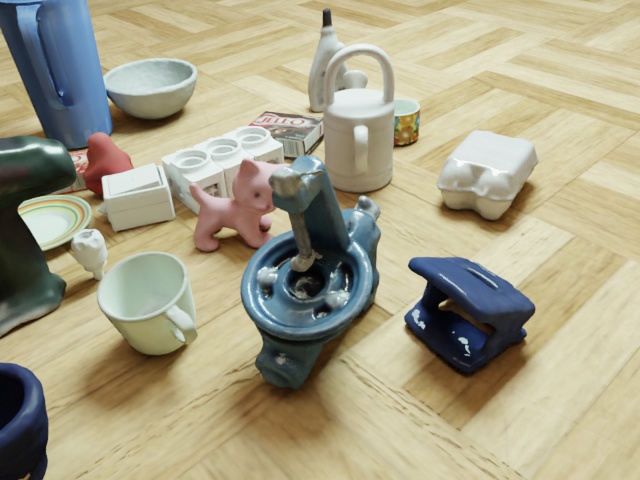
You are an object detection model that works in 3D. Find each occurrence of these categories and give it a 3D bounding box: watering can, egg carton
[{"bbox_3d":[0.050,-0.176,0.791,0.101,0.194,0.172,-15,39,-17],"label":"watering can"},{"bbox_3d":[0.227,-0.093,0.775,0.107,0.069,0.150,19,42,26],"label":"egg carton"}]

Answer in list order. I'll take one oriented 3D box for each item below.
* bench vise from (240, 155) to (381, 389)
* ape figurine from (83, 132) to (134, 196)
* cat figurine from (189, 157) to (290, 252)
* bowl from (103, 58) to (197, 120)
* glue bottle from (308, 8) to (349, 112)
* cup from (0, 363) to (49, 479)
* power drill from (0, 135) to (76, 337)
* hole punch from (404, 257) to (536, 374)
[{"bbox_3d":[-0.007,0.001,0.537,0.121,0.220,0.207,5,38,9],"label":"bench vise"},{"bbox_3d":[-0.298,-0.109,0.804,0.075,0.092,0.078,29,47,35],"label":"ape figurine"},{"bbox_3d":[-0.096,-0.053,0.698,0.128,0.118,0.067,-5,37,-3],"label":"cat figurine"},{"bbox_3d":[-0.297,-0.261,1.020,0.167,0.075,0.167,-1,37,1],"label":"bowl"},{"bbox_3d":[0.016,-0.309,0.987,0.078,0.173,0.037,-8,37,-7],"label":"glue bottle"},{"bbox_3d":[-0.250,0.166,0.433,0.091,0.095,0.117,-1,37,1],"label":"cup"},{"bbox_3d":[-0.347,-0.004,0.570,0.230,0.209,0.075,-32,46,-33],"label":"power drill"},{"bbox_3d":[0.146,0.055,0.565,0.101,0.091,0.108,-25,42,-27],"label":"hole punch"}]
